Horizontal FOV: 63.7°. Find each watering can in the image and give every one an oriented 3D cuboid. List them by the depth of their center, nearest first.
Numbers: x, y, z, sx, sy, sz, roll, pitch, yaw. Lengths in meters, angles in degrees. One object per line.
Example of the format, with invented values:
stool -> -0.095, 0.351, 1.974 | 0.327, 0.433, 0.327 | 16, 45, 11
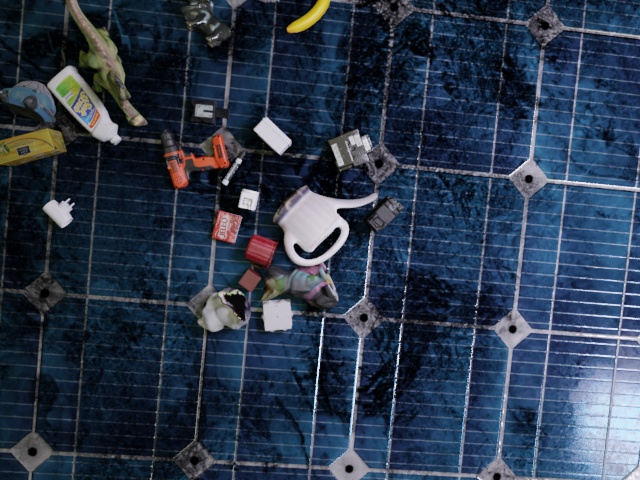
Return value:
watering can -> 0.005, -0.080, 1.597 | 0.225, 0.102, 0.352 | 42, 70, 2

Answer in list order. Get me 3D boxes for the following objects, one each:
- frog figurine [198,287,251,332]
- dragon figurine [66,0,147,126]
frog figurine -> -0.296, 0.227, 1.600 | 0.136, 0.125, 0.157 | 38, 126, -13
dragon figurine -> -0.589, -0.484, 1.442 | 0.123, 0.401, 0.246 | -35, 56, -16
